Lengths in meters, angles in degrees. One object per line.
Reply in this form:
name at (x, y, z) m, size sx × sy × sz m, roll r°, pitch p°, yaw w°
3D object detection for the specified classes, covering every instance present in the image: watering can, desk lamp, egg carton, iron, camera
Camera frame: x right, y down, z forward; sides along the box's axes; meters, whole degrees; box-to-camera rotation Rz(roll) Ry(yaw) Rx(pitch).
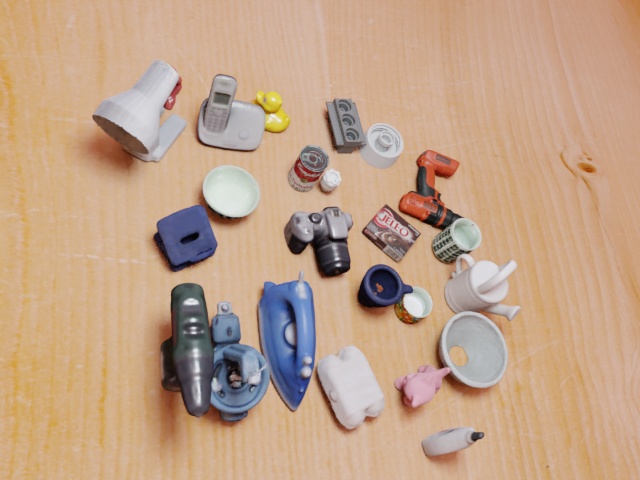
watering can at (0.376, 0.102, 1.281) m, size 0.173 × 0.193 × 0.101 m, roll 35°, pitch 60°, yaw -4°
desk lamp at (-0.350, -0.247, 1.140) m, size 0.118 × 0.213 × 0.203 m, roll 31°, pitch 60°, yaw -6°
egg carton at (0.060, 0.293, 1.145) m, size 0.107 × 0.069 × 0.150 m, roll -20°, pitch 76°, yaw -27°
iron at (-0.043, 0.190, 1.108) m, size 0.119 × 0.141 × 0.258 m, roll 0°, pitch 67°, yaw -21°
camera at (0.011, 0.004, 1.235) m, size 0.143 × 0.100 × 0.137 m, roll -4°, pitch 69°, yaw -23°

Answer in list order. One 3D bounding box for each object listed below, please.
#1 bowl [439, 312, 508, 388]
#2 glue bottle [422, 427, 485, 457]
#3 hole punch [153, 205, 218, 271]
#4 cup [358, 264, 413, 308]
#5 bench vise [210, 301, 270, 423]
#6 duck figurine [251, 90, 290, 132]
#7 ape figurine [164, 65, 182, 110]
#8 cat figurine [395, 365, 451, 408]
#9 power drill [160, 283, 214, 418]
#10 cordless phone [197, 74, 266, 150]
bowl at (0.325, 0.248, 1.266) m, size 0.168 × 0.074 × 0.167 m, roll 8°, pitch 65°, yaw -18°
glue bottle at (0.271, 0.391, 1.124) m, size 0.078 × 0.173 × 0.037 m, roll -17°, pitch 74°, yaw -27°
hole punch at (-0.262, -0.004, 1.138) m, size 0.109 × 0.091 × 0.101 m, roll -27°, pitch 79°, yaw -29°
cup at (0.133, 0.111, 1.240) m, size 0.118 × 0.094 × 0.091 m, roll 9°, pitch 65°, yaw -17°
bench vise at (-0.160, 0.208, 1.009) m, size 0.122 × 0.219 × 0.207 m, roll -24°, pitch 77°, yaw -28°
duck figurine at (-0.111, -0.307, 1.334) m, size 0.104 × 0.086 × 0.077 m, roll 33°, pitch 60°, yaw -5°
ape figurine at (-0.335, -0.346, 1.260) m, size 0.078 × 0.092 × 0.076 m, roll -36°, pitch 83°, yaw -30°
cat figurine at (0.215, 0.297, 1.176) m, size 0.128 × 0.117 × 0.067 m, roll -22°, pitch 77°, yaw -28°
power drill at (-0.228, 0.200, 0.993) m, size 0.076 × 0.208 × 0.229 m, roll -1°, pitch 68°, yaw -21°
cordless phone at (-0.182, -0.279, 1.236) m, size 0.148 × 0.184 × 0.094 m, roll 3°, pitch 66°, yaw -20°
